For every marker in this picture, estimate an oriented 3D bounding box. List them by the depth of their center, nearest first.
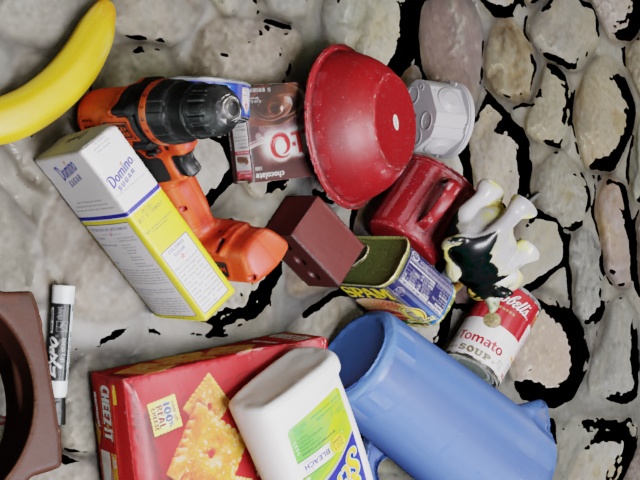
[{"bbox_3d":[-0.217,0.098,0.885,0.020,0.020,0.121,5,87,-36],"label":"marker"}]

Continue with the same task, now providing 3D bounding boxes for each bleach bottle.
[{"bbox_3d":[0.011,0.225,0.939,0.102,0.068,0.251,-36,113,-33],"label":"bleach bottle"}]

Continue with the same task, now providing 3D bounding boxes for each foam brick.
[{"bbox_3d":[-0.007,0.001,1.019,0.078,0.053,0.051,46,65,-26],"label":"foam brick"}]

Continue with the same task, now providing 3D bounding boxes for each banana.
[{"bbox_3d":[-0.231,-0.127,0.865,0.197,0.037,0.069,-37,111,-30],"label":"banana"}]

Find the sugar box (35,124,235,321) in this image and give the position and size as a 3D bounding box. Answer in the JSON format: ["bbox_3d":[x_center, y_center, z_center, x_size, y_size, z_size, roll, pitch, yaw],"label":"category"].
[{"bbox_3d":[-0.153,-0.012,0.887,0.048,0.094,0.176,-44,114,-30],"label":"sugar box"}]

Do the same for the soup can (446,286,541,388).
[{"bbox_3d":[0.185,0.101,1.148,0.068,0.069,0.102,47,64,-26],"label":"soup can"}]

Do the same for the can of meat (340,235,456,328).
[{"bbox_3d":[0.070,0.042,1.046,0.083,0.102,0.057,40,66,-32],"label":"can of meat"}]

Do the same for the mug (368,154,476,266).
[{"bbox_3d":[0.105,-0.029,1.065,0.093,0.117,0.081,37,73,-10],"label":"mug"}]

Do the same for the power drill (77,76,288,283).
[{"bbox_3d":[-0.100,-0.051,0.882,0.057,0.185,0.187,-47,124,-31],"label":"power drill"}]

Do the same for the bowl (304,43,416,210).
[{"bbox_3d":[0.048,-0.111,1.023,0.161,0.055,0.162,8,81,-59],"label":"bowl"}]

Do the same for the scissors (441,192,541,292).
[{"bbox_3d":[0.188,-0.018,1.161,0.201,0.016,0.096,-46,149,-26],"label":"scissors"}]

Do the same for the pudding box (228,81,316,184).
[{"bbox_3d":[-0.033,-0.102,1.008,0.113,0.039,0.090,-10,95,-36],"label":"pudding box"}]

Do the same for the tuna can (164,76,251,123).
[{"bbox_3d":[-0.103,-0.121,0.928,0.085,0.086,0.034,0,92,-36],"label":"tuna can"}]

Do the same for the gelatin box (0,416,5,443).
[{"bbox_3d":[-0.276,0.186,0.835,0.089,0.030,0.073,-15,97,-35],"label":"gelatin box"}]

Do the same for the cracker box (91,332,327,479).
[{"bbox_3d":[-0.086,0.180,0.948,0.213,0.072,0.164,-8,95,-36],"label":"cracker box"}]

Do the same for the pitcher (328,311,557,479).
[{"bbox_3d":[0.107,0.185,1.062,0.242,0.145,0.149,39,46,-26],"label":"pitcher"}]
